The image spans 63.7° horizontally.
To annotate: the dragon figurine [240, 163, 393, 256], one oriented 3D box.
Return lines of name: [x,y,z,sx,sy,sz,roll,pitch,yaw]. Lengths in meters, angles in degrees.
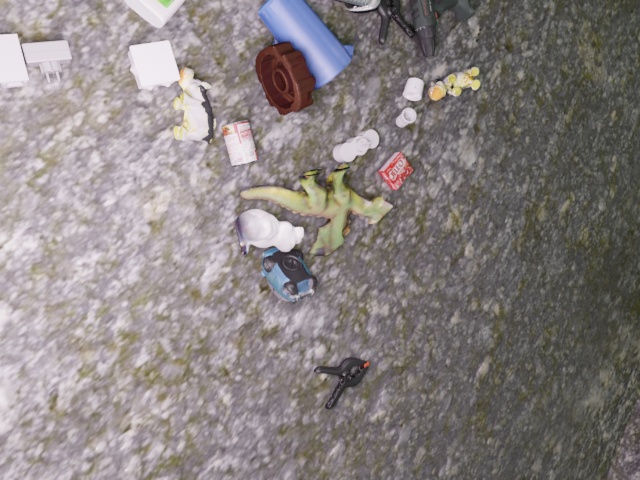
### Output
dragon figurine: [0.004,-0.068,1.349,0.412,0.123,0.239,-16,108,-20]

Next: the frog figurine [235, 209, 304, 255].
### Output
frog figurine: [-0.120,-0.025,1.244,0.160,0.135,0.124,-16,72,-10]
